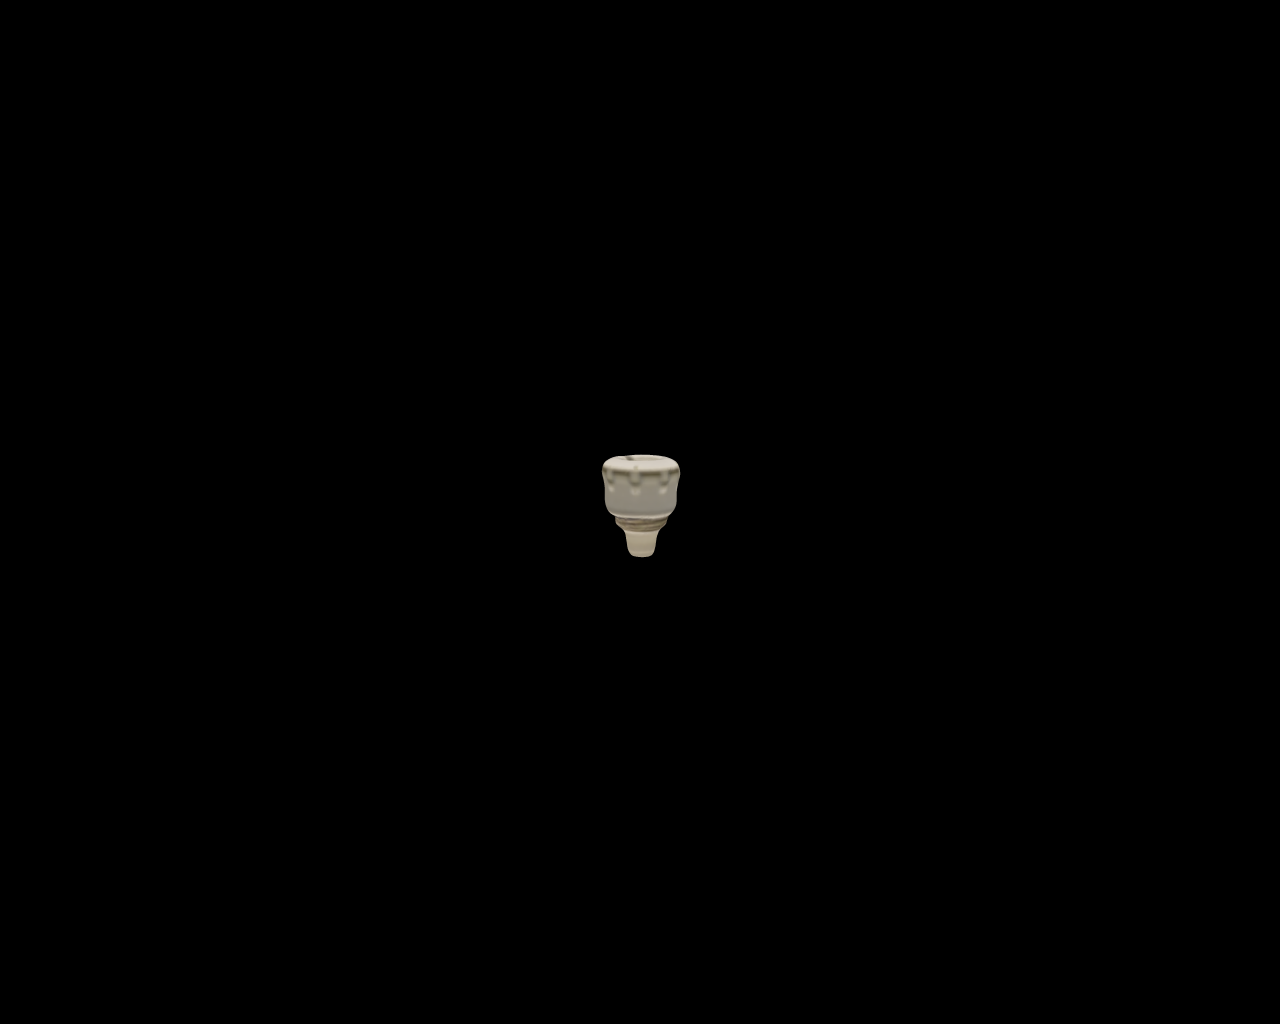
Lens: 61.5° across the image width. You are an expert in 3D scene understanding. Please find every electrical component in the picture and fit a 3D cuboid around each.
[{"bbox_3d":[0.001,-0.003,0.650,0.048,0.062,0.048,0,11,0],"label":"electrical component"}]
